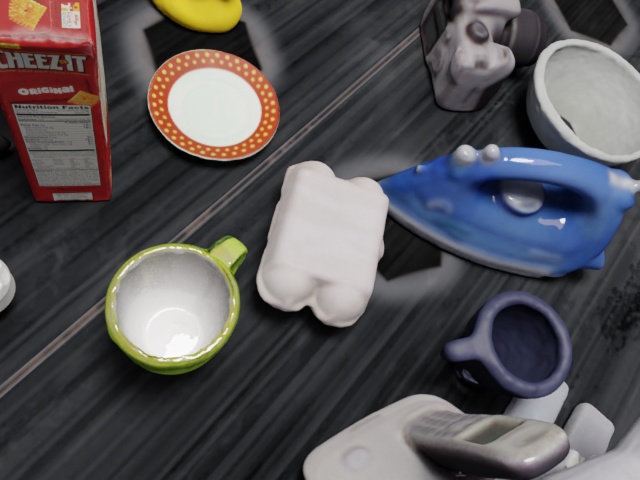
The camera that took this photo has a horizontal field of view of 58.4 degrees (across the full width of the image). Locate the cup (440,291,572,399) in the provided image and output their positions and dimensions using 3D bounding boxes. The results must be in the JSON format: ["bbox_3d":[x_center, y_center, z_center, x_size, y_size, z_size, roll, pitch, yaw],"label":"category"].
[{"bbox_3d":[0.149,0.103,0.515,0.118,0.095,0.091,-3,69,-18],"label":"cup"}]

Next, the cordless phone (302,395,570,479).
[{"bbox_3d":[0.078,0.166,0.415,0.148,0.185,0.094,-24,76,-24],"label":"cordless phone"}]

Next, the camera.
[{"bbox_3d":[0.202,-0.234,0.669,0.137,0.100,0.143,1,68,-17],"label":"camera"}]

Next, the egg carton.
[{"bbox_3d":[0.005,0.002,0.526,0.107,0.069,0.150,17,64,-10],"label":"egg carton"}]

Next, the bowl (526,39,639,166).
[{"bbox_3d":[0.309,-0.151,0.682,0.168,0.074,0.167,6,66,-15],"label":"bowl"}]

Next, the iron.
[{"bbox_3d":[0.191,-0.049,0.565,0.259,0.141,0.118,11,65,-13],"label":"iron"}]

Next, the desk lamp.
[{"bbox_3d":[0.212,0.180,0.436,0.118,0.213,0.203,41,63,2],"label":"desk lamp"}]

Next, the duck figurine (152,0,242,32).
[{"bbox_3d":[-0.127,-0.274,0.590,0.104,0.086,0.077,23,63,-7],"label":"duck figurine"}]
